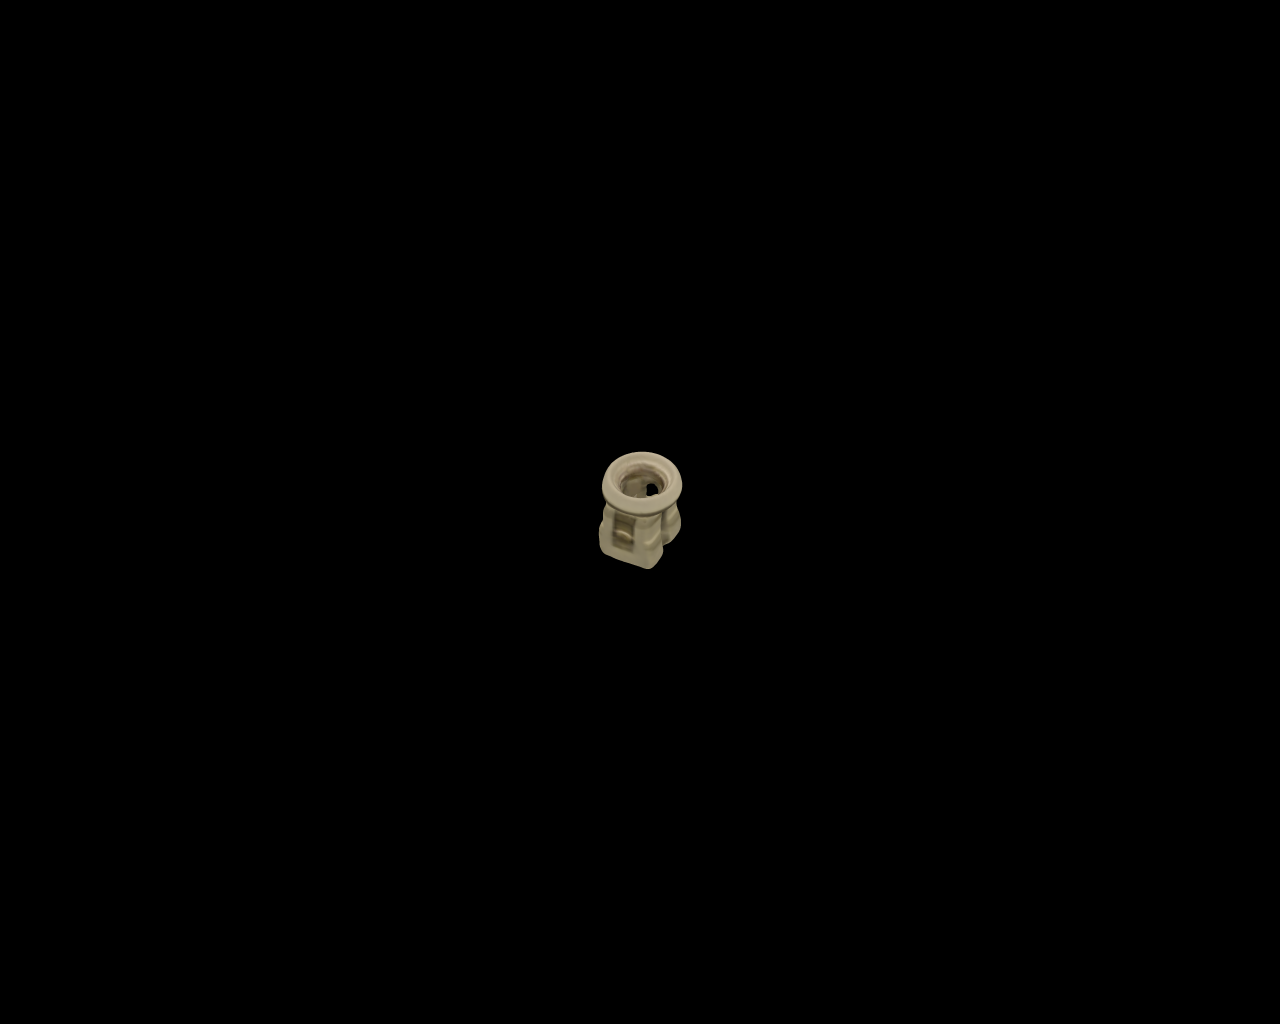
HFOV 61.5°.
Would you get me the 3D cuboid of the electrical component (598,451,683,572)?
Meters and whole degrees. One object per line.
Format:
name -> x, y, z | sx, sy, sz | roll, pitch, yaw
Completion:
electrical component -> 0.001, -0.003, 0.650 | 0.048, 0.055, 0.066 | 19, 46, 19
